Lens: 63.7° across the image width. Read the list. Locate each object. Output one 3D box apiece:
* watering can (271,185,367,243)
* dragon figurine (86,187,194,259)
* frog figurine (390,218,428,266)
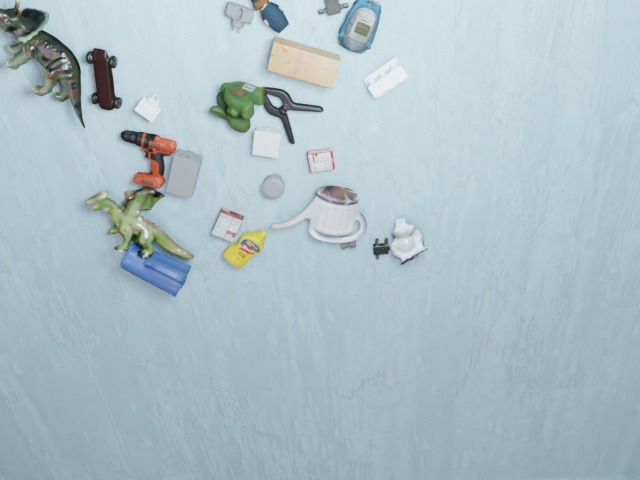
[{"bbox_3d":[0.006,-0.093,1.844,0.347,0.106,0.219,9,121,-5],"label":"watering can"},{"bbox_3d":[-0.635,-0.074,1.870,0.409,0.124,0.239,13,113,-19],"label":"dragon figurine"},{"bbox_3d":[0.317,-0.003,1.921,0.136,0.123,0.160,-31,81,28],"label":"frog figurine"}]
